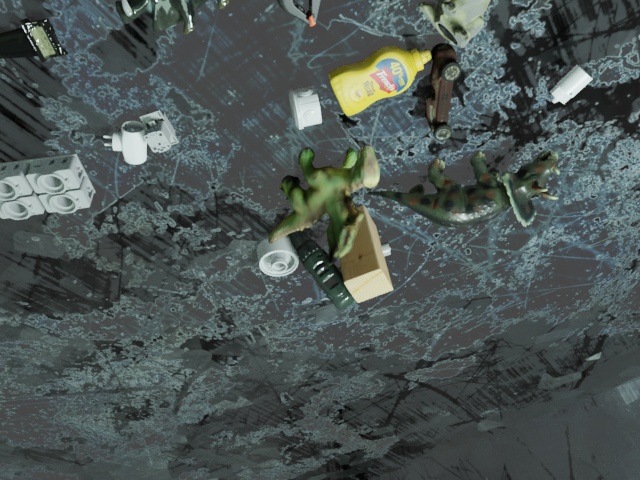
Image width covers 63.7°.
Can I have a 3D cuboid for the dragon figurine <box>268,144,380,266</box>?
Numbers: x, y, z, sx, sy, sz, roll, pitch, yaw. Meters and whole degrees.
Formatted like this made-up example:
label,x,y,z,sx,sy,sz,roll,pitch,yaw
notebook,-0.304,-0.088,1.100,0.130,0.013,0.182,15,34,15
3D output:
label,x,y,z,sx,sy,sz,roll,pitch,yaw
dragon figurine,0.003,-0.055,1.096,0.122,0.248,0.402,14,129,-28
